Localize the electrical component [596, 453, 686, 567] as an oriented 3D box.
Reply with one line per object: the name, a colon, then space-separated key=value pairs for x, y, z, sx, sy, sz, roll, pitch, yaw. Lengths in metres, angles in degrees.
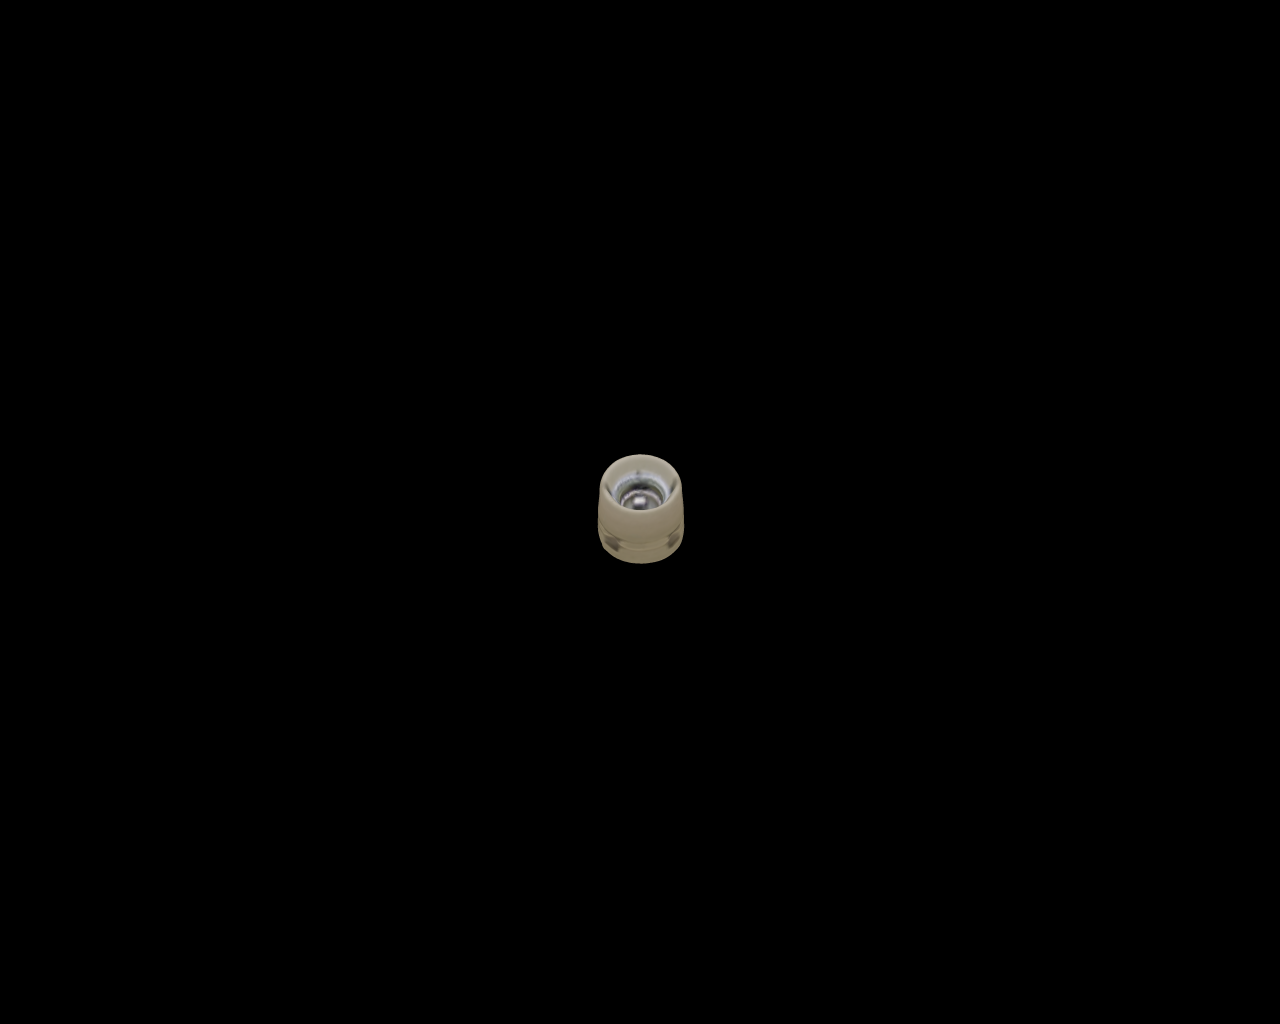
electrical component: x=0.001 y=-0.003 z=0.650 sx=0.055 sy=0.055 sz=0.047 roll=0 pitch=-41 yaw=0
